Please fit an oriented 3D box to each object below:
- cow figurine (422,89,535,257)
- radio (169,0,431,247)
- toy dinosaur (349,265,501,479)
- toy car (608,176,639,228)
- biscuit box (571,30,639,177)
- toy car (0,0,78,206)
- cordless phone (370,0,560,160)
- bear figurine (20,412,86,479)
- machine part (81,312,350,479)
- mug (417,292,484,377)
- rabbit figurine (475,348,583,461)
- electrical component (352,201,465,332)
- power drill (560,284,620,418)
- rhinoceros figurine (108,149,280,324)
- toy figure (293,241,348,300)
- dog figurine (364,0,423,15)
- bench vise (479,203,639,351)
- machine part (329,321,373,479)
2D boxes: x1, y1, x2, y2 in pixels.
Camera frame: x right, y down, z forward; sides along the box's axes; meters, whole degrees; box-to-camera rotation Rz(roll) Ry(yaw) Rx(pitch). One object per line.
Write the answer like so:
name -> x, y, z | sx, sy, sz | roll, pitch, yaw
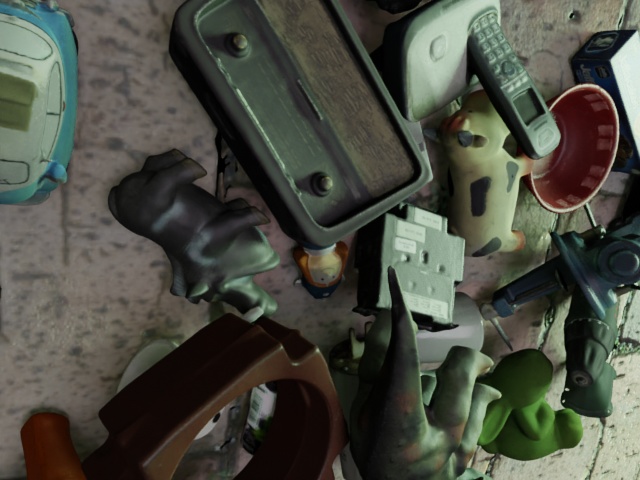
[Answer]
cow figurine -> 0.180, -0.073, 0.618 | 0.127, 0.086, 0.194 | -13, 114, -32
radio -> -0.019, -0.114, 0.461 | 0.131, 0.073, 0.229 | -35, 101, -14
toy dinosaur -> 0.093, 0.200, 0.531 | 0.404, 0.131, 0.192 | 50, 55, -43
toy car -> 0.492, -0.060, 0.798 | 0.056, 0.074, 0.201 | 7, 104, -27
biscuit box -> 0.402, -0.178, 0.716 | 0.063, 0.059, 0.202 | -45, 122, -9
toy car -> -0.221, -0.095, 0.374 | 0.109, 0.103, 0.161 | 12, 102, -33
cordless phone -> 0.146, -0.140, 0.519 | 0.146, 0.089, 0.184 | -36, 93, -27
bear figurine -> -0.200, 0.257, 0.516 | 0.120, 0.132, 0.195 | -57, 141, 0
machine part -> -0.079, 0.181, 0.466 | 0.201, 0.087, 0.200 | -39, 129, -30
mug -> 0.132, 0.121, 0.664 | 0.107, 0.081, 0.109 | -4, 118, -16
rabbit figurine -> 0.268, 0.217, 0.748 | 0.159, 0.121, 0.170 | -16, 125, -3
electrical component -> 0.099, 0.026, 0.593 | 0.115, 0.058, 0.134 | 19, 68, -24
power drill -> 0.387, 0.166, 0.778 | 0.232, 0.086, 0.207 | -56, 134, -40
rhinoceros figurine -> -0.101, 0.005, 0.491 | 0.112, 0.073, 0.190 | -48, 122, -8
toy figure -> -0.003, -0.002, 0.556 | 0.064, 0.058, 0.154 | 0, 113, 14
dog figurine -> 0.085, -0.314, 0.468 | 0.219, 0.109, 0.191 | -30, 120, -14
bench vise -> 0.323, 0.041, 0.700 | 0.241, 0.223, 0.128 | -30, 94, 21
machine part -> 0.055, 0.207, 0.645 | 0.079, 0.079, 0.242 | -16, 115, -24
